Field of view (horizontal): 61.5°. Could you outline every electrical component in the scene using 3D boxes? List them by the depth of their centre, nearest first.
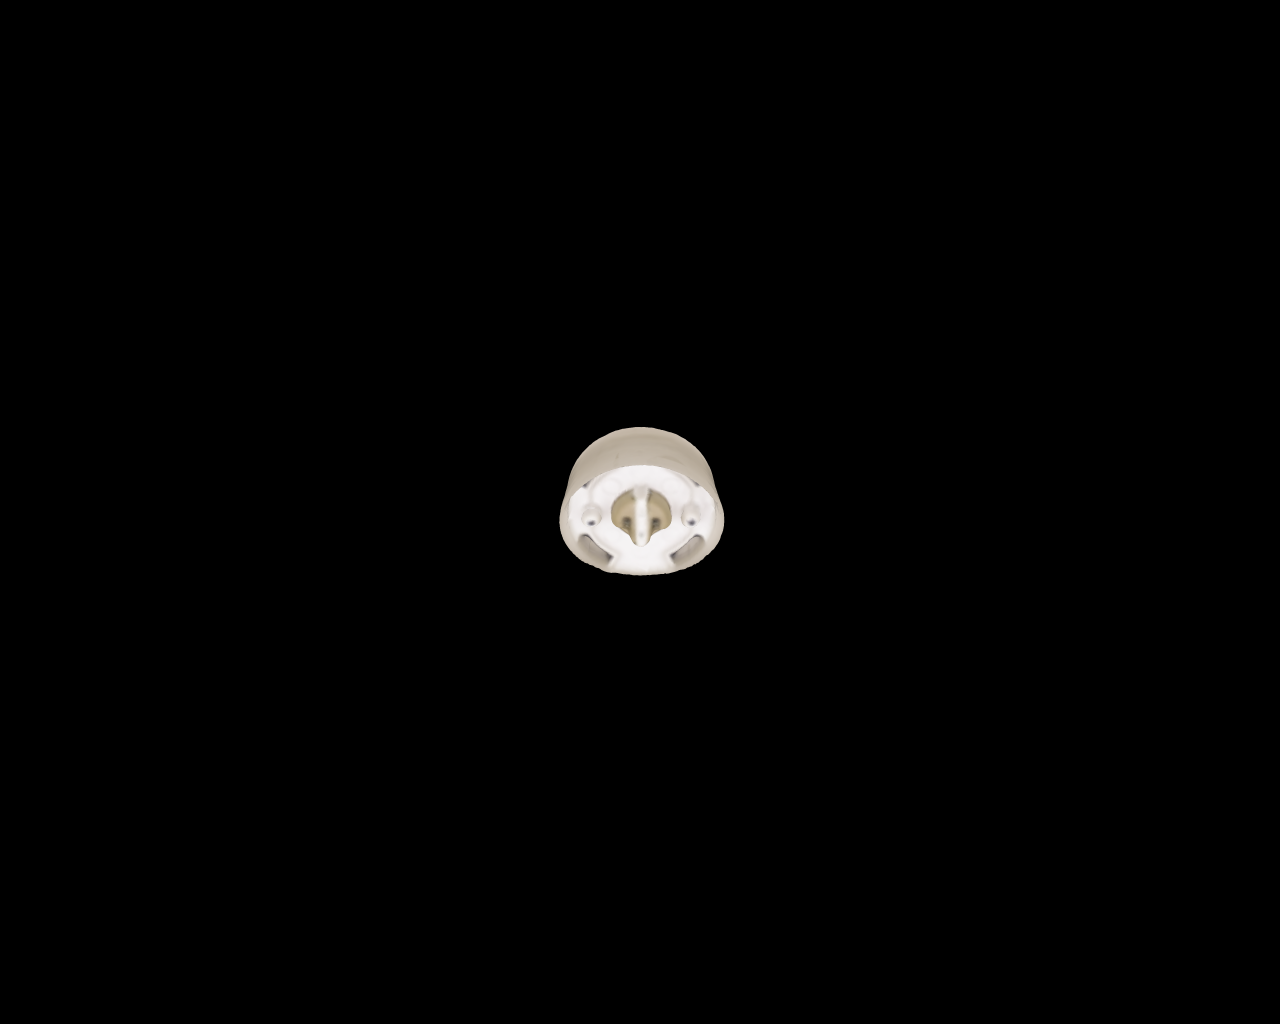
[{"bbox_3d":[0.001,-0.003,0.650,0.099,0.099,0.064,0,34,0],"label":"electrical component"}]
